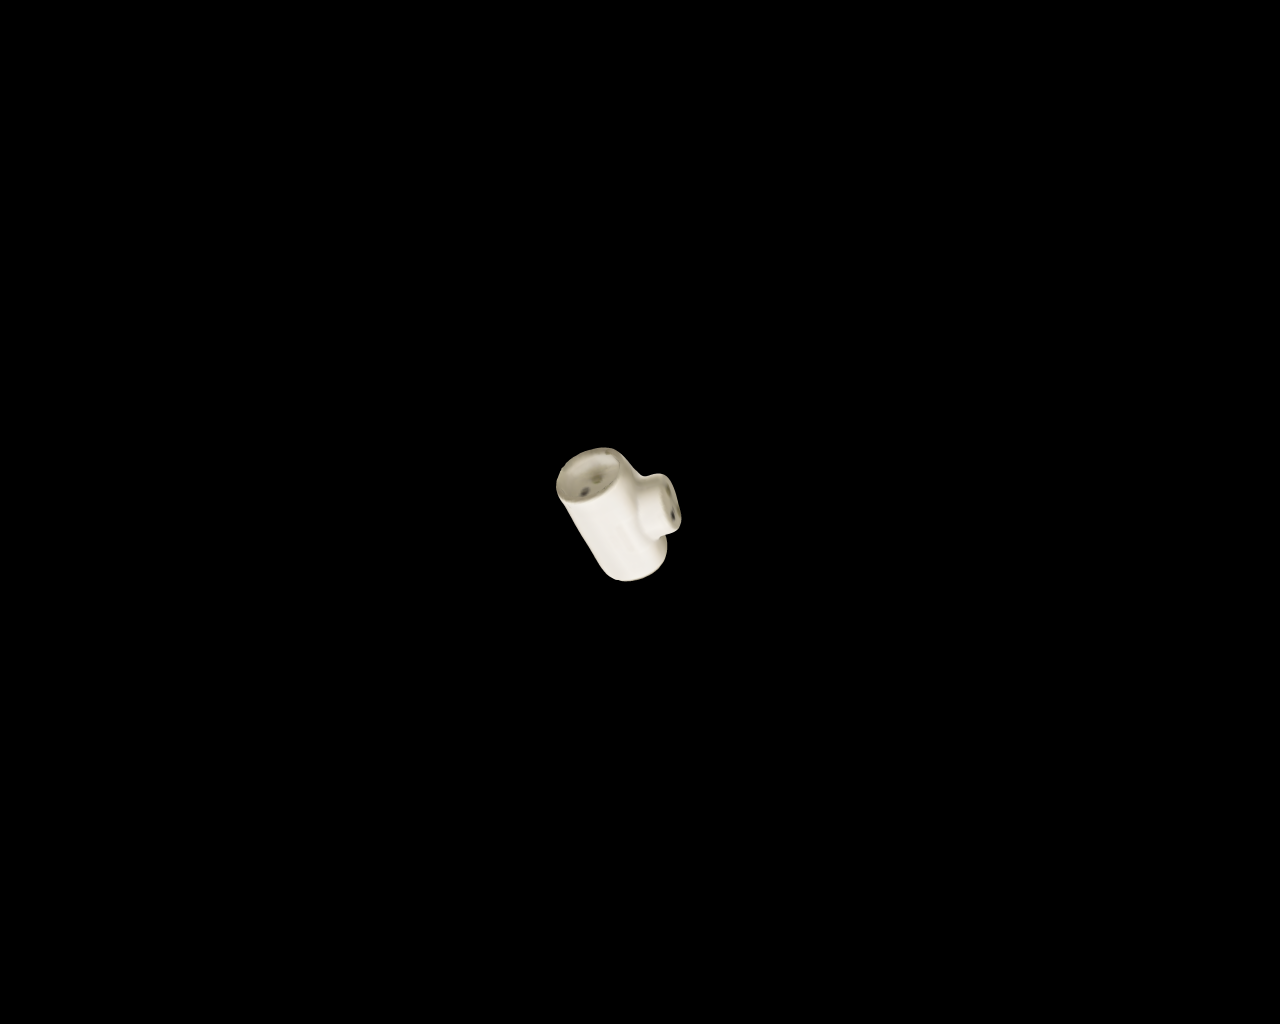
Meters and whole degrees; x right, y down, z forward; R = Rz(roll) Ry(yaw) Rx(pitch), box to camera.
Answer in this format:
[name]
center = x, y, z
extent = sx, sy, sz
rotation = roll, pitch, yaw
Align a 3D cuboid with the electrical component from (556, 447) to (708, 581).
[electrical component]
center = 0.001, -0.003, 0.650
extent = 0.079, 0.043, 0.077
rotation = -15, -46, 15
